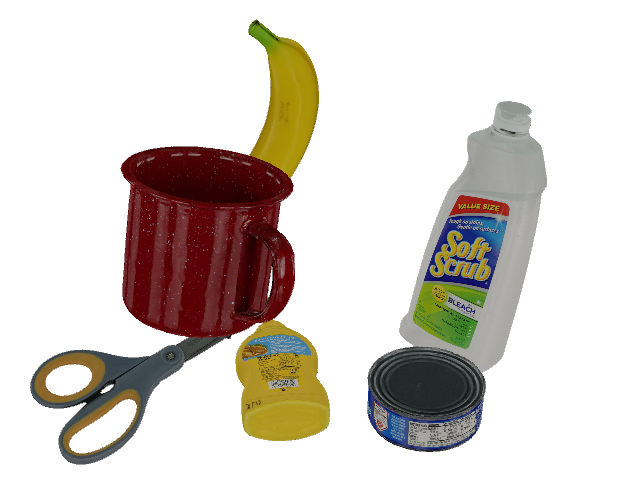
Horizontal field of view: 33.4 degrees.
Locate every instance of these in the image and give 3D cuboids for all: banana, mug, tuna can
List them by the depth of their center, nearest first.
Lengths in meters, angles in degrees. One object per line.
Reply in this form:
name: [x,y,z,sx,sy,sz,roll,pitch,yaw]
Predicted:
mug: [-0.057,0.005,0.584,0.117,0.081,0.093,26,28,36]
tuna can: [0.077,0.116,0.783,0.086,0.034,0.086,0,30,0]
banana: [-0.043,-0.079,0.829,0.069,0.198,0.037,11,34,-11]

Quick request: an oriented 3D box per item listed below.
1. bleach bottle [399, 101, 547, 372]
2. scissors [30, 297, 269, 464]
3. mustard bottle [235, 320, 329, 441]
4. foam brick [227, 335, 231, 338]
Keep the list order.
bleach bottle: [0.141,-0.007,0.956,0.103,0.251,0.067,28,36,31]
scissors: [-0.133,0.084,0.806,0.096,0.201,0.016,34,-35,13]
mustard bottle: [-0.049,0.150,1.233,0.096,0.058,0.191,-5,30,-6]
foam brick: [-0.115,0.053,1.053,0.078,0.051,0.053,17,33,7]
